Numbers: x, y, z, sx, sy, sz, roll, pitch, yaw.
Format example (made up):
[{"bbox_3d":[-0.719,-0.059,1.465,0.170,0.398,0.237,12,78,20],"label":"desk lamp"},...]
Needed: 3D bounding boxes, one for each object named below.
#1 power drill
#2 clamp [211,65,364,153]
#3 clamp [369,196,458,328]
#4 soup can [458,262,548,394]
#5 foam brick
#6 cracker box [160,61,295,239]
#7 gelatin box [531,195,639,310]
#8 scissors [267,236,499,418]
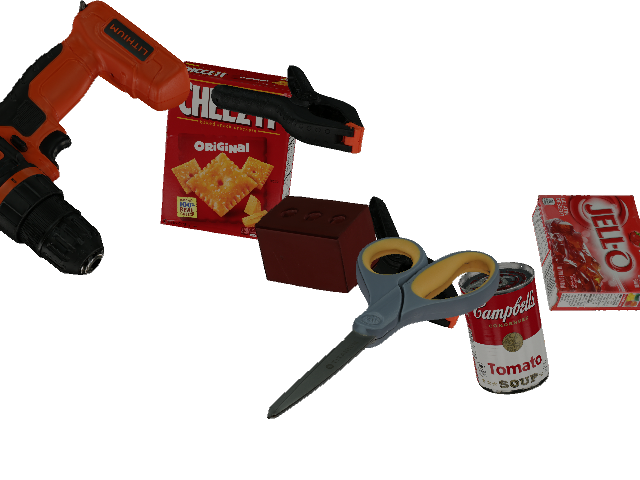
[{"bbox_3d":[-0.187,-0.083,0.800,0.184,0.187,0.057,39,-27,10],"label":"power drill"},{"bbox_3d":[-0.029,-0.133,1.092,0.120,0.039,0.172,-21,38,-28],"label":"clamp"},{"bbox_3d":[0.072,0.031,1.232,0.164,0.036,0.210,-18,50,-38],"label":"clamp"},{"bbox_3d":[0.167,0.079,0.968,0.068,0.102,0.068,-11,18,4],"label":"soup can"},{"bbox_3d":[-0.002,0.002,0.830,0.078,0.051,0.052,8,33,30],"label":"foam brick"},{"bbox_3d":[-0.120,-0.115,1.411,0.164,0.214,0.072,10,23,6],"label":"cracker box"},{"bbox_3d":[0.197,0.007,0.773,0.073,0.089,0.030,0,-36,-3],"label":"gelatin box"},{"bbox_3d":[0.021,0.041,0.619,0.201,0.016,0.096,-22,35,-35],"label":"scissors"}]
